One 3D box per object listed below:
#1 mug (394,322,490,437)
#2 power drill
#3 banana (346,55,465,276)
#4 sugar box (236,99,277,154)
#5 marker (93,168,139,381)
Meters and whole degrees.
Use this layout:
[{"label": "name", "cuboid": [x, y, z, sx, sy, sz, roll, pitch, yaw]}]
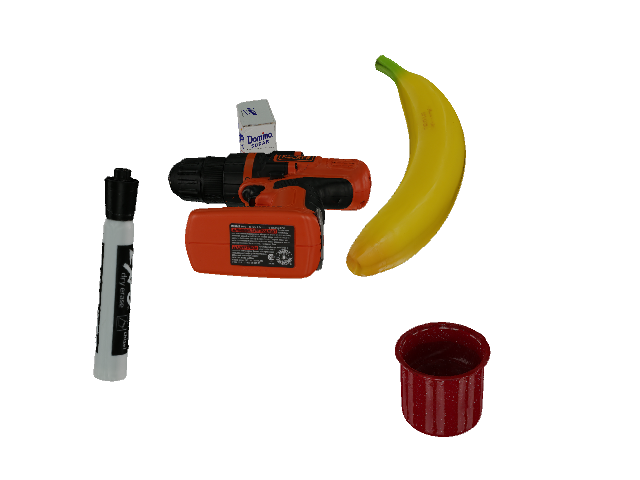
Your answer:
[{"label": "mug", "cuboid": [0.129, 0.136, 1.072, 0.093, 0.081, 0.117, 21, 39, 34]}, {"label": "power drill", "cuboid": [-0.056, -0.030, 0.897, 0.184, 0.057, 0.187, 0, 22, 8]}, {"label": "banana", "cuboid": [0.061, -0.047, 0.703, 0.069, 0.197, 0.037, 7, -42, 3]}, {"label": "sugar box", "cuboid": [-0.073, -0.073, 1.297, 0.048, 0.176, 0.093, -9, 25, -6]}, {"label": "marker", "cuboid": [-0.116, 0.019, 0.604, 0.020, 0.121, 0.020, 5, 10, -1]}]
